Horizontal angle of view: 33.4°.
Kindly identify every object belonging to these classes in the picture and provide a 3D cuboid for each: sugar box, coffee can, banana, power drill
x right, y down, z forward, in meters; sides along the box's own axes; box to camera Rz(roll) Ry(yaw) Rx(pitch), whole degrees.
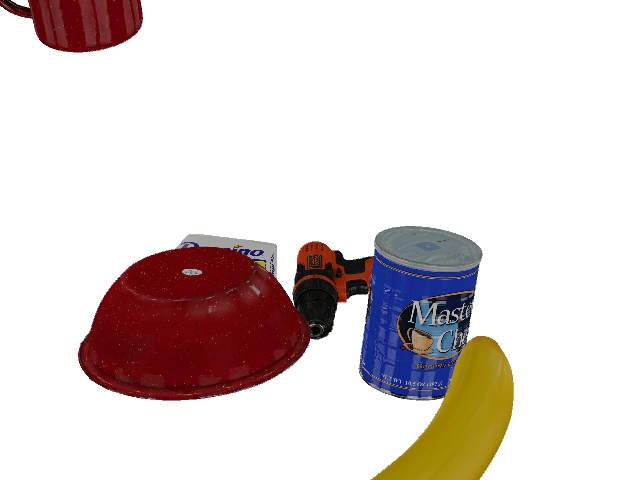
[{"bbox_3d":[-0.104,0.047,0.957,0.093,0.048,0.176,7,26,10],"label":"sugar box"},{"bbox_3d":[0.095,0.069,1.035,0.103,0.140,0.103,5,21,-2],"label":"coffee can"},{"bbox_3d":[0.056,0.108,0.556,0.070,0.037,0.197,19,40,37],"label":"banana"},{"bbox_3d":[0.061,0.053,1.234,0.187,0.057,0.184,-2,28,0],"label":"power drill"}]

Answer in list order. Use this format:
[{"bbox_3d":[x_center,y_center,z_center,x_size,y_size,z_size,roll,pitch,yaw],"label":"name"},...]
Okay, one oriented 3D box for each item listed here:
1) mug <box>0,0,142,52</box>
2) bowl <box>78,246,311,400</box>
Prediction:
[{"bbox_3d":[-0.188,-0.191,0.788,0.117,0.081,0.093,-2,36,2],"label":"mug"},{"bbox_3d":[-0.088,0.046,0.734,0.162,0.055,0.162,-2,22,1],"label":"bowl"}]
